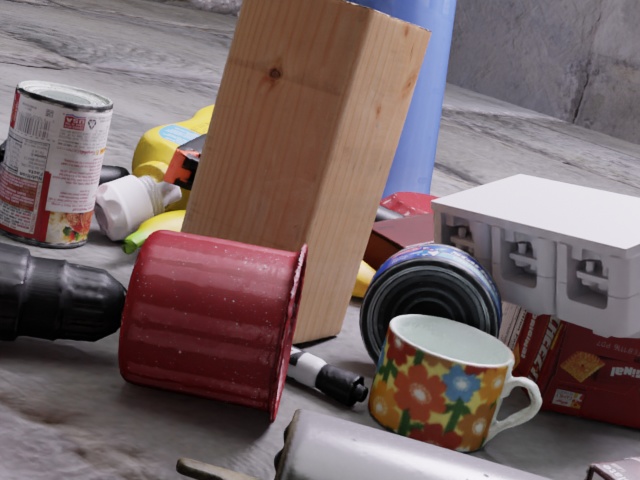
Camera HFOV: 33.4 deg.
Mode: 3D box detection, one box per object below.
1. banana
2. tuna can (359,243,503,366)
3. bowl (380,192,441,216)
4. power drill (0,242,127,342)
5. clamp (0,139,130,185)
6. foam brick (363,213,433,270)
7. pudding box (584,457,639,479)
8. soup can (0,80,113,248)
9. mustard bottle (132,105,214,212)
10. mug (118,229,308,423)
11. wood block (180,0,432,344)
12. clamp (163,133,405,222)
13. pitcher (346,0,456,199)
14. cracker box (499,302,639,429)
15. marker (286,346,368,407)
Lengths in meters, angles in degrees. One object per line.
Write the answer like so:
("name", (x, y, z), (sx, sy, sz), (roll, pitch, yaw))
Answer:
("banana", (-0.050, 0.010, 0.783), (0.197, 0.037, 0.069), (9, 33, -18))
("tuna can", (0.067, 0.047, 0.649), (0.086, 0.086, 0.033), (17, 15, 7))
("bowl", (0.102, -0.003, 0.942), (0.162, 0.055, 0.162), (14, 14, -4))
("power drill", (-0.177, 0.042, 0.483), (0.184, 0.057, 0.188), (8, 13, -13))
("clamp", (-0.227, -0.052, 0.827), (0.120, 0.039, 0.171), (13, 17, 14))
("foam brick", (0.074, 0.015, 0.823), (0.078, 0.051, 0.053), (-10, 27, -35))
("pudding box", (0.190, 0.144, 0.500), (0.089, 0.039, 0.114), (3, 18, -38))
("soup can", (-0.186, -0.053, 0.742), (0.068, 0.102, 0.068), (13, 15, -4))
("mustard bottle", (-0.101, -0.061, 0.893), (0.096, 0.058, 0.191), (35, 28, 11))
("mug", (-0.055, 0.044, 0.559), (0.081, 0.093, 0.117), (11, -17, 2))
("wood block", (-0.015, -0.047, 0.670), (0.091, 0.206, 0.090), (22, 12, 27))
("clamp", (-0.026, -0.045, 0.840), (0.165, 0.036, 0.209), (41, 27, 31))
("pitcher", (0.063, -0.151, 1.082), (0.144, 0.243, 0.149), (6, 11, -20))
("cracker box", (0.208, 0.061, 0.770), (0.164, 0.072, 0.214), (12, 15, -10))
("marker", (-0.026, 0.066, 0.617), (0.121, 0.020, 0.020), (22, 16, 25))
